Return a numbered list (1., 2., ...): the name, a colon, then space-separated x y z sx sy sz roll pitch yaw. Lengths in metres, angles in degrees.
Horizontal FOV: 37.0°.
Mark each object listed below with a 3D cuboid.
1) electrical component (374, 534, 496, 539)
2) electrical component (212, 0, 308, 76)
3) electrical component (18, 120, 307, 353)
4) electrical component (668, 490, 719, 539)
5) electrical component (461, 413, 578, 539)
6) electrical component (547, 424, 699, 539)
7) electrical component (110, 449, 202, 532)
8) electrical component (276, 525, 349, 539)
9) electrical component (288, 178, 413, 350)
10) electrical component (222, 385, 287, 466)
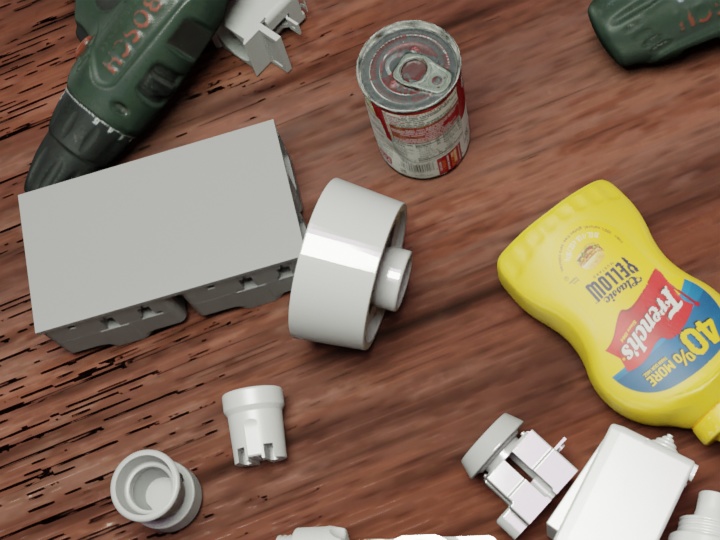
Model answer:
1. electrical component: 0.040 0.233 0.618 0.089 0.061 0.150 -4 68 8
2. electrical component: -0.078 -0.191 0.818 0.081 0.042 0.063 36 76 20
3. electrical component: -0.131 -0.020 0.748 0.186 0.060 0.105 -16 67 3
4. electrical component: 0.202 0.161 0.629 0.048 0.048 0.062 13 65 14
5. electrical component: 0.097 0.122 0.662 0.055 0.048 0.066 42 81 14
6. electrical component: 0.155 0.135 0.637 0.061 0.061 0.096 26 75 18
7. electrical component: -0.129 0.142 0.687 0.045 0.055 0.045 -3 68 8
8. electrical component: -0.037 0.180 0.662 0.062 0.043 0.043 -5 68 9
9. electrical component: 0.000 0.000 0.695 0.060 0.108 0.108 15 72 9
10. electrical component: -0.068 0.102 0.702 0.040 0.040 0.046 -11 73 5
